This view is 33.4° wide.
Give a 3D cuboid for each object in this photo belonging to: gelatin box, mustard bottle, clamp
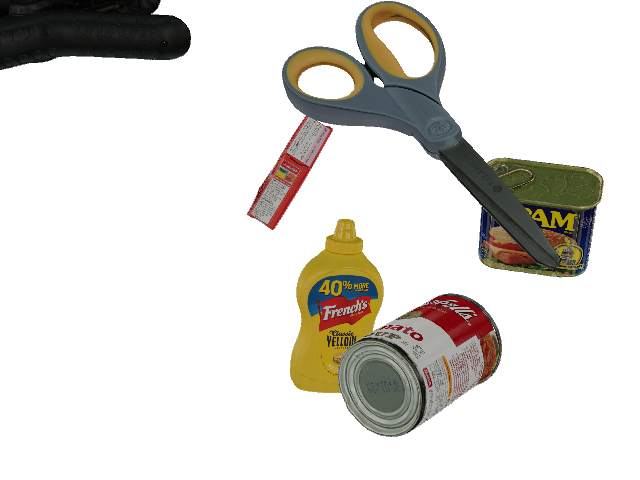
[{"bbox_3d":[-0.027,-0.062,0.943,0.030,0.073,0.089,31,33,-4],"label":"gelatin box"},{"bbox_3d":[0.021,0.071,1.179,0.096,0.192,0.058,1,14,-12],"label":"mustard bottle"},{"bbox_3d":[-0.165,-0.130,0.638,0.171,0.039,0.120,-3,22,-7],"label":"clamp"}]

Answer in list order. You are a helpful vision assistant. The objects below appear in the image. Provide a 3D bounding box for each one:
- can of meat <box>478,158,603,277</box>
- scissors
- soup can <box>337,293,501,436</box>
[{"bbox_3d":[0.189,-0.018,0.930,0.102,0.084,0.057,8,41,13],"label":"can of meat"},{"bbox_3d":[0.038,-0.050,0.523,0.096,0.202,0.016,-15,-42,1],"label":"scissors"},{"bbox_3d":[0.066,0.082,0.710,0.069,0.068,0.102,0,14,38],"label":"soup can"}]
